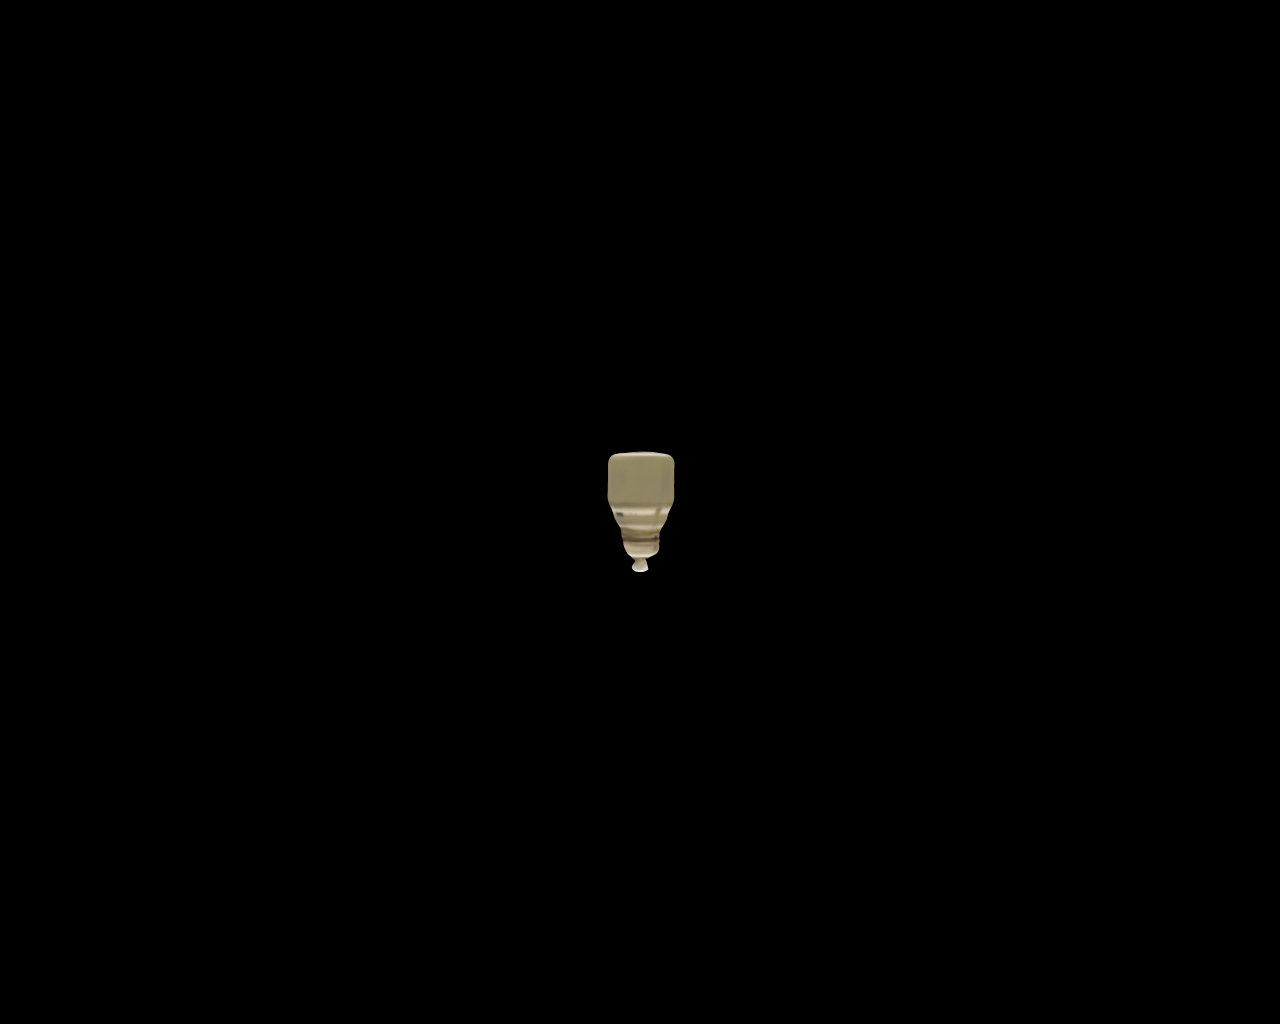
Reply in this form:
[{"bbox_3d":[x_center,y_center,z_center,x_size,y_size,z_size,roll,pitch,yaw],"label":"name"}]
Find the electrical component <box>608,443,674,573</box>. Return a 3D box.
[{"bbox_3d":[0.001,-0.003,0.650,0.040,0.078,0.040,0,3,0],"label":"electrical component"}]
